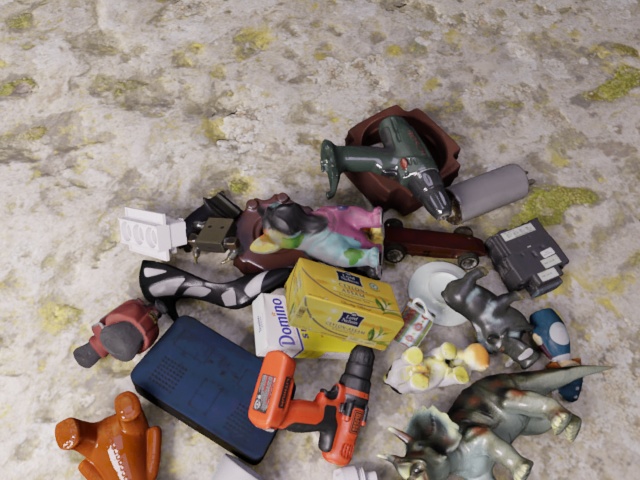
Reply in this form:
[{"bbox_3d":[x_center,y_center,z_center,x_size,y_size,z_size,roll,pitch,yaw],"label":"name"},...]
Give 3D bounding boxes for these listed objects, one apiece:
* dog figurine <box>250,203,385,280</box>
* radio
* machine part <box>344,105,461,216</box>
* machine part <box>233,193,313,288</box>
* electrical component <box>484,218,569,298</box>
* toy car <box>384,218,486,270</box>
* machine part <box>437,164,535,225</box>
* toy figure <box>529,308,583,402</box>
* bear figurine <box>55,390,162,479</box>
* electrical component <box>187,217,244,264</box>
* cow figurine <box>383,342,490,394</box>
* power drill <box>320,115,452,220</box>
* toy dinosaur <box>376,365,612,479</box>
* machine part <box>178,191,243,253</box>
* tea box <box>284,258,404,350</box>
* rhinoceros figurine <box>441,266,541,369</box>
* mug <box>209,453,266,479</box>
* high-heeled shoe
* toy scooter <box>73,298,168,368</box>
[{"bbox_3d":[-0.002,-0.003,0.903,0.219,0.191,0.108,6,72,10],"label":"dog figurine"},{"bbox_3d":[-0.157,0.225,0.821,0.230,0.073,0.131,30,61,6],"label":"radio"},{"bbox_3d":[0.161,-0.160,1.080,0.201,0.087,0.201,-31,67,-23],"label":"machine part"},{"bbox_3d":[-0.078,-0.001,0.980,0.179,0.056,0.179,2,61,-4],"label":"machine part"},{"bbox_3d":[0.386,0.038,0.999,0.115,0.058,0.134,-18,63,-13],"label":"electrical component"},{"bbox_3d":[0.205,0.011,1.001,0.202,0.053,0.089,6,39,-3],"label":"toy car"},{"bbox_3d":[0.321,-0.091,1.055,0.243,0.079,0.079,-20,63,-17],"label":"machine part"},{"bbox_3d":[0.403,0.194,0.909,0.064,0.057,0.154,-18,62,9],"label":"toy figure"},{"bbox_3d":[-0.265,0.328,0.727,0.120,0.131,0.196,-21,57,-12],"label":"bear figurine"},{"bbox_3d":[-0.181,0.002,0.929,0.102,0.045,0.078,-1,45,15],"label":"electrical component"},{"bbox_3d":[0.189,0.210,0.866,0.167,0.098,0.068,-2,63,-25],"label":"cow figurine"},{"bbox_3d":[0.110,-0.123,0.959,0.207,0.086,0.232,-9,60,-6],"label":"power drill"},{"bbox_3d":[0.261,0.273,0.813,0.405,0.131,0.192,-28,40,-34],"label":"toy dinosaur"},{"bbox_3d":[-0.212,-0.033,0.997,0.139,0.039,0.084,-38,73,-25],"label":"machine part"},{"bbox_3d":[0.036,0.100,0.839,0.169,0.068,0.098,16,31,-20],"label":"tea box"},{"bbox_3d":[0.294,0.133,0.911,0.190,0.073,0.112,44,64,9],"label":"rhinoceros figurine"},{"bbox_3d":[-0.119,0.372,0.745,0.110,0.080,0.107,34,73,10],"label":"mug"},{"bbox_3d":[-0.178,0.056,0.903,0.249,0.086,0.145,-25,84,2],"label":"high-heeled shoe"},{"bbox_3d":[-0.294,0.133,0.836,0.075,0.184,0.135,58,41,-10],"label":"toy scooter"}]
